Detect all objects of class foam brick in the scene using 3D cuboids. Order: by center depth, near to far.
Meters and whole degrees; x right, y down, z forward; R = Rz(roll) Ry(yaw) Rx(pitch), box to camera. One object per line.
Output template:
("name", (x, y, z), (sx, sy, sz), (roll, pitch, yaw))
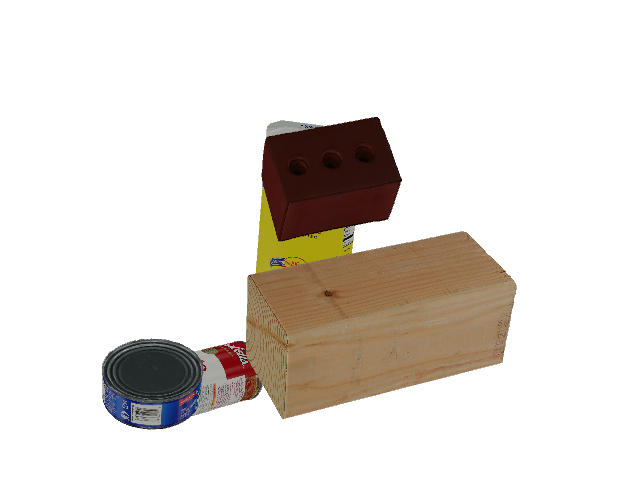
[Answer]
("foam brick", (0.005, -0.040, 0.692), (0.078, 0.053, 0.051), (-12, -25, -12))

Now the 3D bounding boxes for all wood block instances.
("wood block", (0.049, 0.067, 0.901), (0.205, 0.090, 0.091), (-11, 35, -21))

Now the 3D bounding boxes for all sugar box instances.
("sugar box", (-0.012, -0.026, 1.067), (0.093, 0.176, 0.048), (9, 16, 20))

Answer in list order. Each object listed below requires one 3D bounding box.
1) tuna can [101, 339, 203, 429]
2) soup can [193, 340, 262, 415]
("tuna can", (-0.144, 0.123, 0.914), (0.086, 0.034, 0.086), (5, 30, -3))
("soup can", (-0.123, 0.153, 1.171), (0.102, 0.068, 0.069), (-9, 6, -44))
